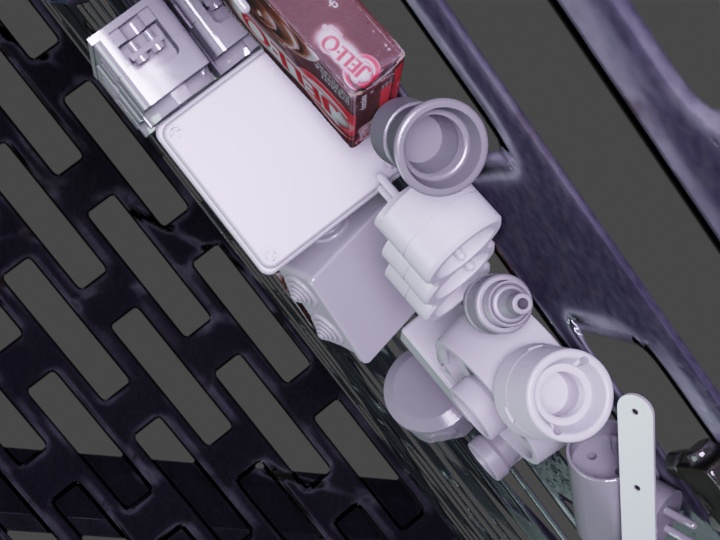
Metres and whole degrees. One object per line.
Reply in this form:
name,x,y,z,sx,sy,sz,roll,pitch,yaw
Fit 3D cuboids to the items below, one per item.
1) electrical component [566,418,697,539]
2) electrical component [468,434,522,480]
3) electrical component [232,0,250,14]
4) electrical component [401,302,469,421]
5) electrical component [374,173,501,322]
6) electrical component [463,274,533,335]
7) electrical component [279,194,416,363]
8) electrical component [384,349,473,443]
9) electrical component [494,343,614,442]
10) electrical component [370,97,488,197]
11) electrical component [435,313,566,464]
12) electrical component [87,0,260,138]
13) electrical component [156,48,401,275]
electrical component,0.159,0.133,0.621,0.079,0.044,0.077,27,148,36
electrical component,0.120,0.147,0.900,0.040,0.046,0.040,50,172,10
electrical component,-0.066,-0.151,0.479,0.075,0.083,0.047,53,172,-8
electrical component,0.073,0.060,0.771,0.083,0.047,0.075,50,172,11
electrical component,0.033,-0.024,0.603,0.073,0.052,0.138,50,172,14
electrical component,0.080,0.019,0.597,0.035,0.035,0.061,52,170,-5
electrical component,0.000,0.000,0.742,0.048,0.099,0.099,24,154,47
electrical component,0.065,0.107,0.925,0.080,0.080,0.051,47,176,32
electrical component,0.107,0.068,0.594,0.055,0.055,0.047,52,169,-4
electrical component,0.029,-0.062,0.507,0.044,0.044,0.065,55,176,-20
electrical component,0.092,0.072,0.673,0.108,0.060,0.108,50,172,10
electrical component,-0.119,-0.147,0.721,0.060,0.105,0.186,53,172,-11
electrical component,-0.048,-0.071,0.649,0.108,0.109,0.056,53,175,-7
